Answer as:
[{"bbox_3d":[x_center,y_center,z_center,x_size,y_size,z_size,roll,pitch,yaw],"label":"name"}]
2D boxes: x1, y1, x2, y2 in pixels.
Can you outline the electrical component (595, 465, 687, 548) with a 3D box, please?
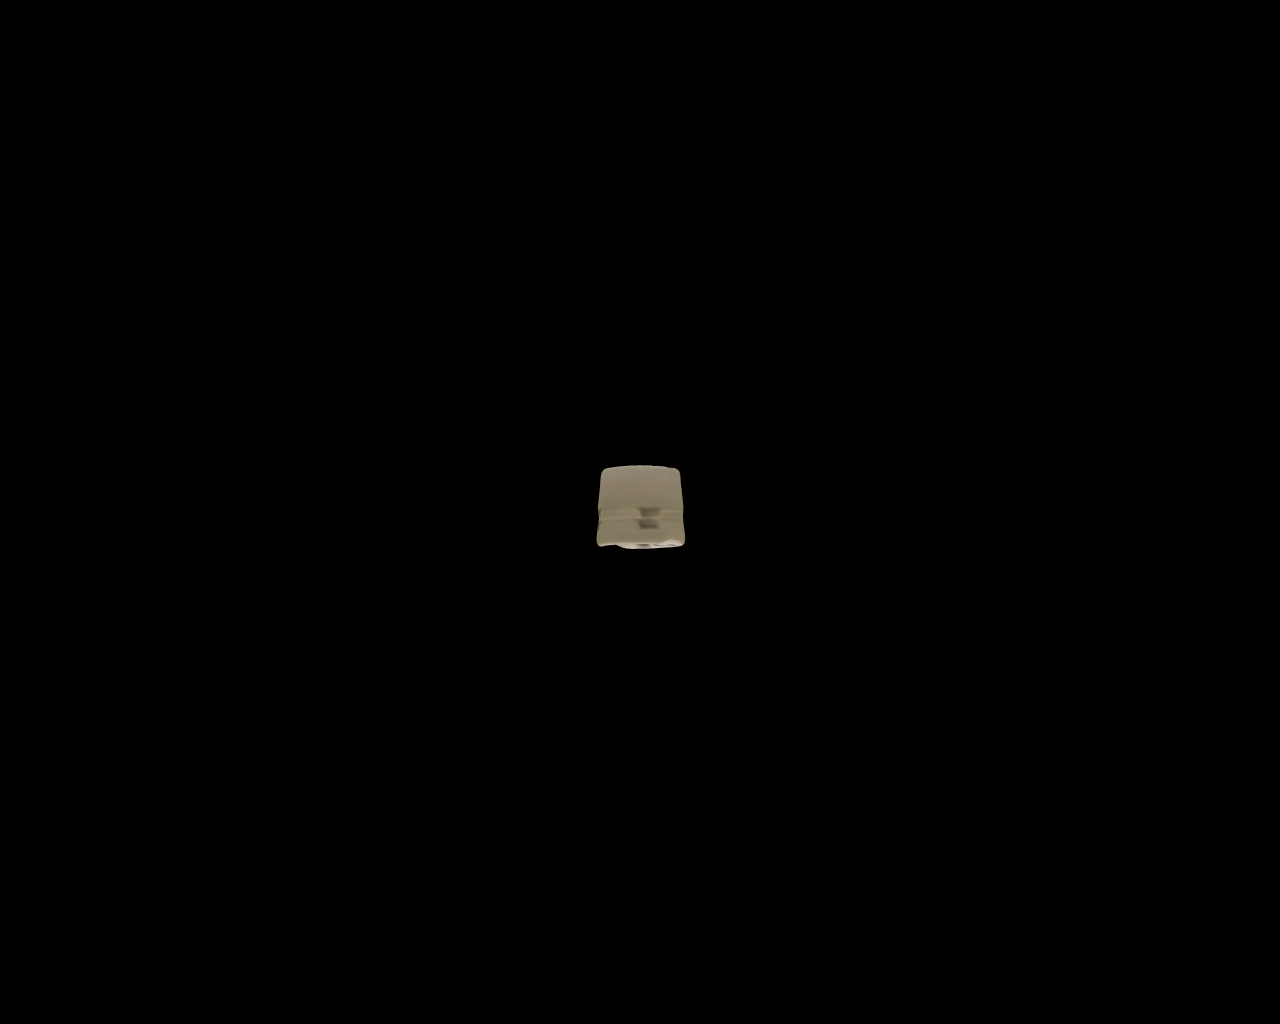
[{"bbox_3d":[0.001,-0.003,0.650,0.055,0.047,0.055,0,-4,0],"label":"electrical component"}]
